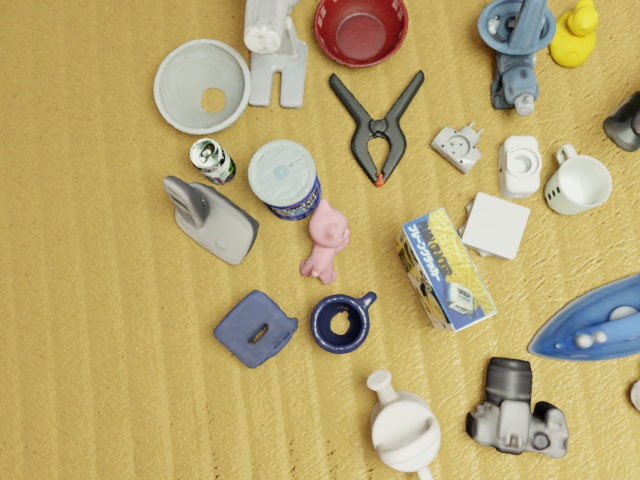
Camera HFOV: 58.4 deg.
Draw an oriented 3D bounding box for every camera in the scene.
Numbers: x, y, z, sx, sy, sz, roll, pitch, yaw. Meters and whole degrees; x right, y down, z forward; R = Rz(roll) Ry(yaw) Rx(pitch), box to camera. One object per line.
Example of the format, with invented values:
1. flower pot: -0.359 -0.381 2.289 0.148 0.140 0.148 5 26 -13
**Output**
1. camera: 0.305 0.253 0.876 0.143 0.101 0.137 7 83 5

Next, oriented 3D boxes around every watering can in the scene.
1. watering can: 0.120 0.278 0.837 0.173 0.194 0.101 42 87 8

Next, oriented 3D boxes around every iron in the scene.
1. iron: 0.453 0.128 0.862 0.258 0.141 0.118 -21 82 1

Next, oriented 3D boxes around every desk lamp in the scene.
1. desk lamp: -0.074 -0.346 0.922 0.118 0.213 0.203 2 83 4

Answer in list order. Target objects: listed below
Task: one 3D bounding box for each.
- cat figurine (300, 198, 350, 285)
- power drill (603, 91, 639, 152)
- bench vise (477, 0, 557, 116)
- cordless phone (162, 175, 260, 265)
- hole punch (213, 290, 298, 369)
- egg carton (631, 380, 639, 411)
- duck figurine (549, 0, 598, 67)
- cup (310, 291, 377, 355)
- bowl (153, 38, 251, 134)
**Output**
1. cat figurine: 0.008 0.003 0.919 0.067 0.118 0.128 17 84 6
2. power drill: 0.521 -0.210 0.868 0.230 0.208 0.075 -44 82 -2
3. bench vise: 0.325 -0.311 0.888 0.121 0.220 0.207 -22 82 1
4. cordless phone: -0.176 -0.036 0.902 0.147 0.185 0.094 33 86 7
5. hole punch: -0.100 0.143 0.921 0.101 0.091 0.109 44 87 8
6. egg carton: 0.559 0.245 0.876 0.150 0.069 0.107 29 85 7
7. duck figurine: 0.430 -0.349 0.954 0.077 0.086 0.105 12 83 5
8. cup: 0.043 0.124 0.912 0.118 0.095 0.091 -41 82 -2
9. bowl: -0.194 -0.253 0.987 0.167 0.075 0.167 0 82 4
